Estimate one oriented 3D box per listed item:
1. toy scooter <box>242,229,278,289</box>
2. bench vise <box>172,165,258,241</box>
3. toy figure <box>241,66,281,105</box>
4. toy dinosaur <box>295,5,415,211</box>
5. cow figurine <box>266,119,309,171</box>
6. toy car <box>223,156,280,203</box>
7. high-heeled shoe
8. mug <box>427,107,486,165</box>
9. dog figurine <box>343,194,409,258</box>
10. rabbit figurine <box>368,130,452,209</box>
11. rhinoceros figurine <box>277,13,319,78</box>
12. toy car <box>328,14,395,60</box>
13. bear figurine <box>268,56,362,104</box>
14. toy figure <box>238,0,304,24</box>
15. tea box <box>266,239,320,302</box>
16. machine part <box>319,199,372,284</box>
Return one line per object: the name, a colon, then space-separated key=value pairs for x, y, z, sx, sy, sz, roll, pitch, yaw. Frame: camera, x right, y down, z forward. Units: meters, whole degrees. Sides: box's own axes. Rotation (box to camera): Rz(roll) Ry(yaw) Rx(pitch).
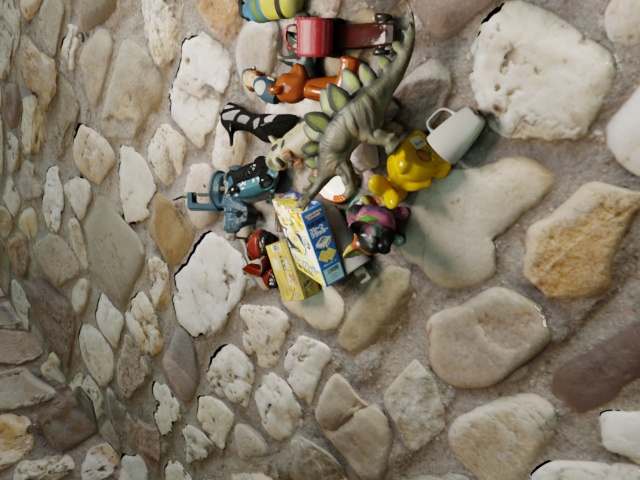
toy scooter: x=-0.181 y=0.055 z=1.578 sx=0.135 sy=0.075 sz=0.183 roll=2 pitch=110 yaw=39
bench vise: x=-0.299 y=-0.107 z=1.576 sx=0.241 sy=0.129 sz=0.223 roll=2 pitch=98 yaw=20
toy figure: x=-0.160 y=-0.414 z=1.423 sx=0.155 sy=0.057 sz=0.064 roll=39 pitch=86 yaw=25
toy dinosaur: x=0.081 y=-0.255 z=1.141 sx=0.198 sy=0.105 sz=0.471 roll=37 pitch=105 yaw=-11
cow figurine: x=-0.066 y=-0.246 z=1.370 sx=0.195 sy=0.085 sz=0.127 roll=-37 pitch=40 yaw=28
toy car: x=-0.177 y=-0.151 z=1.472 sx=0.102 sy=0.162 sz=0.109 roll=62 pitch=-174 yaw=-46
high-heeled shoe: x=-0.166 y=-0.339 z=1.461 sx=0.249 sy=0.086 sz=0.145 roll=-12 pitch=66 yaw=24
mug: x=0.282 y=-0.230 z=1.115 sx=0.107 sy=0.081 sz=0.109 roll=-44 pitch=70 yaw=27
dog figurine: x=0.103 y=-0.029 z=1.227 sx=0.192 sy=0.219 sz=0.108 roll=26 pitch=116 yaw=30
rabbit figurine: x=0.185 y=-0.131 z=1.189 sx=0.122 sy=0.162 sz=0.173 roll=44 pitch=145 yaw=4
rhinoceros figurine: x=-0.042 y=-0.448 z=1.303 sx=0.112 sy=0.073 sz=0.190 roll=4 pitch=107 yaw=39
toy car: x=0.089 y=-0.456 z=1.209 sx=0.202 sy=0.053 sz=0.089 roll=13 pitch=105 yaw=40
bear figurine: x=-0.011 y=-0.366 z=1.230 sx=0.196 sy=0.120 sz=0.131 roll=17 pitch=106 yaw=11
toy figure: x=-0.119 y=-0.577 z=1.322 sx=0.180 sy=0.082 sz=0.089 roll=-4 pitch=113 yaw=35
tea box: x=-0.076 y=0.081 z=1.497 sx=0.098 sy=0.068 sz=0.169 roll=-11 pitch=98 yaw=49
machine part: x=0.056 y=0.001 z=1.366 sx=0.079 sy=0.079 sz=0.243 roll=-41 pitch=77 yaw=39
